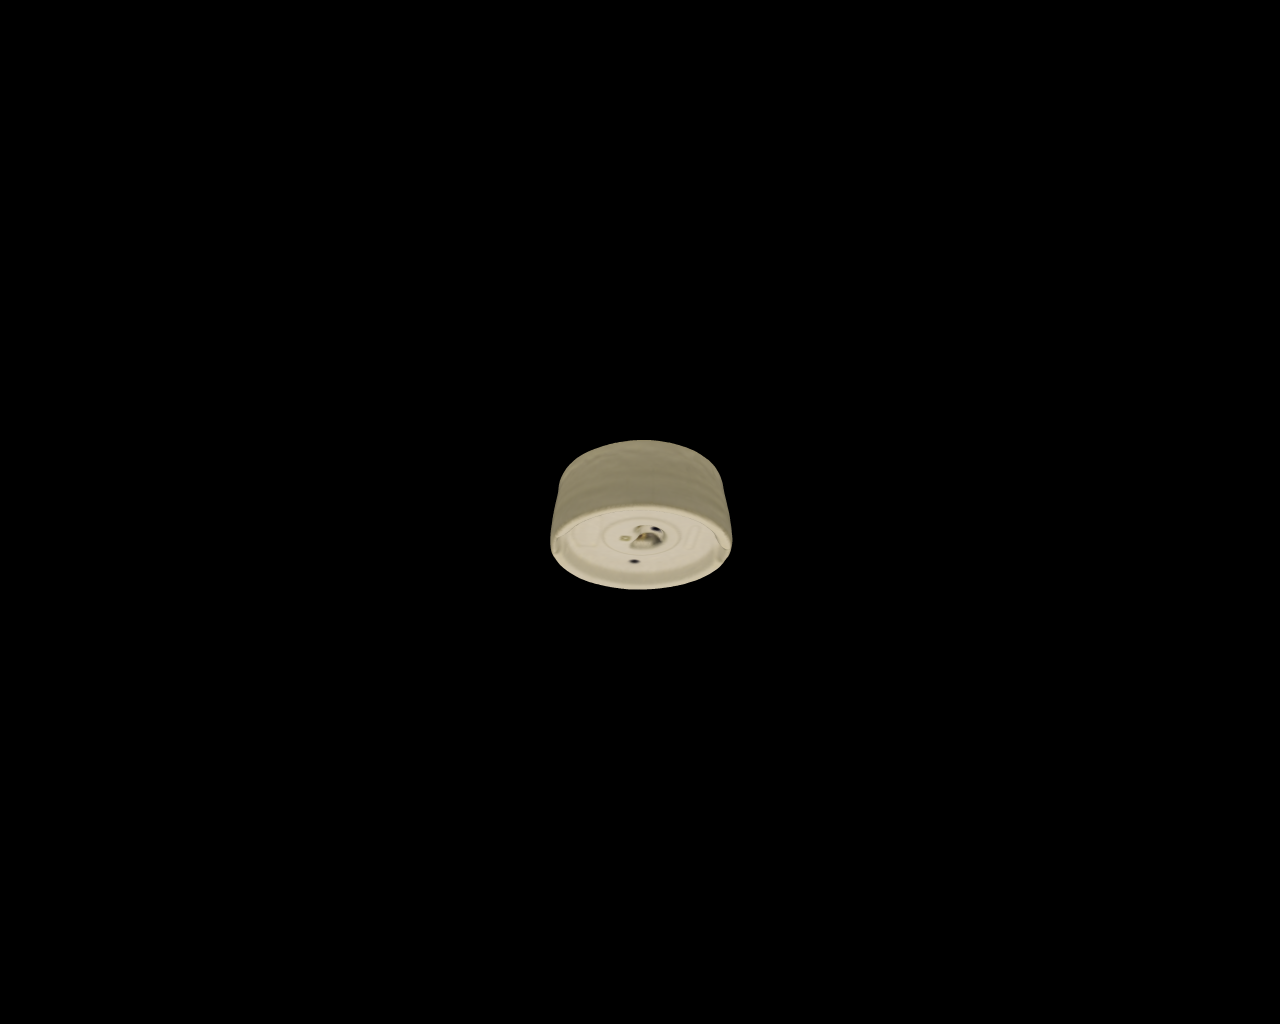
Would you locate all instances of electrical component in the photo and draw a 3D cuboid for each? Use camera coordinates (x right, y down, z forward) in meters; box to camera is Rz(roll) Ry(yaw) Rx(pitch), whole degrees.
[{"bbox_3d":[0.001,-0.003,0.650,0.108,0.060,0.108,0,-30,0],"label":"electrical component"}]
